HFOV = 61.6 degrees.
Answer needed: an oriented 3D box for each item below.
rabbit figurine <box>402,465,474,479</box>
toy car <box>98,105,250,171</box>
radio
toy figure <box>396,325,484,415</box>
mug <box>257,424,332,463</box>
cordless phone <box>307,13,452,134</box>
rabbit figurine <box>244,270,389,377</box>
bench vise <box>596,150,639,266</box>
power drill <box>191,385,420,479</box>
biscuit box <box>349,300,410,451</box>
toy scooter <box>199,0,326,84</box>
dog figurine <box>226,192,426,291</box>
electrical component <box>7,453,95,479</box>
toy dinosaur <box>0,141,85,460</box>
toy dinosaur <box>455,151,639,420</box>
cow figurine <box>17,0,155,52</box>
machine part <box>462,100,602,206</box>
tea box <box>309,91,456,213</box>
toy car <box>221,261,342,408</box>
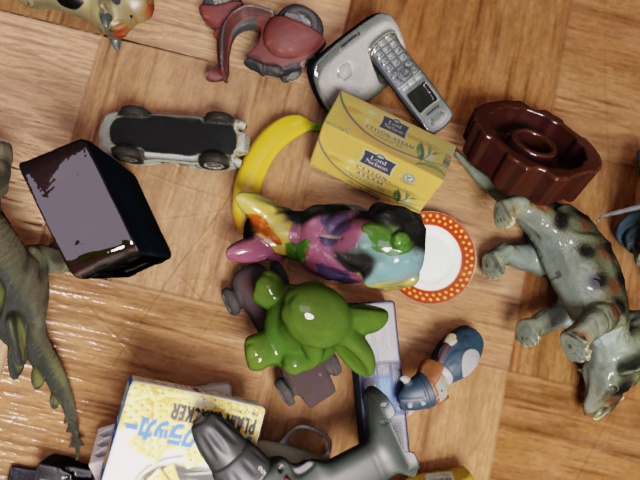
[{"bbox_3d":[0.139,0.393,0.665,0.162,0.122,0.173,-14,103,-3],"label":"rabbit figurine"},{"bbox_3d":[-0.196,-0.136,0.726,0.202,0.056,0.073,4,79,0],"label":"toy car"},{"bbox_3d":[-0.246,-0.025,0.626,0.073,0.229,0.131,-25,90,-6],"label":"radio"},{"bbox_3d":[0.156,0.167,0.690,0.154,0.058,0.064,-35,92,-37],"label":"toy figure"},{"bbox_3d":[-0.038,0.286,0.679,0.107,0.080,0.109,23,76,4],"label":"mug"},{"bbox_3d":[0.083,-0.202,0.747,0.146,0.089,0.184,-40,92,-8],"label":"cordless phone"},{"bbox_3d":[-0.007,0.102,0.608,0.159,0.170,0.121,19,72,-4],"label":"rabbit figurine"},{"bbox_3d":[0.456,-0.041,0.715,0.129,0.223,0.240,-15,49,34],"label":"bench vise"},{"bbox_3d":[-0.004,0.248,0.599,0.207,0.086,0.232,-28,91,-23],"label":"power drill"},{"bbox_3d":[0.075,0.182,0.707,0.059,0.063,0.202,-4,84,-6],"label":"biscuit box"},{"bbox_3d":[-0.090,-0.267,0.744,0.184,0.075,0.135,18,82,1],"label":"toy scooter"},{"bbox_3d":[-0.001,-0.002,0.672,0.219,0.192,0.108,8,89,-19],"label":"dog figurine"},{"bbox_3d":[-0.335,0.308,0.669,0.119,0.048,0.074,14,82,-4],"label":"electrical component"},{"bbox_3d":[-0.372,0.047,0.623,0.105,0.199,0.470,-18,118,4],"label":"toy dinosaur"},{"bbox_3d":[0.336,0.038,0.723,0.192,0.131,0.405,-11,75,-25],"label":"toy dinosaur"},{"bbox_3d":[-0.325,-0.337,0.730,0.195,0.085,0.127,10,76,-6],"label":"cow figurine"},{"bbox_3d":[0.279,-0.119,0.720,0.179,0.056,0.179,11,45,-11],"label":"machine part"},{"bbox_3d":[0.081,-0.113,0.720,0.170,0.098,0.068,26,62,2],"label":"tea box"},{"bbox_3d":[-0.050,0.123,0.710,0.089,0.053,0.202,-30,83,-20],"label":"toy car"}]
